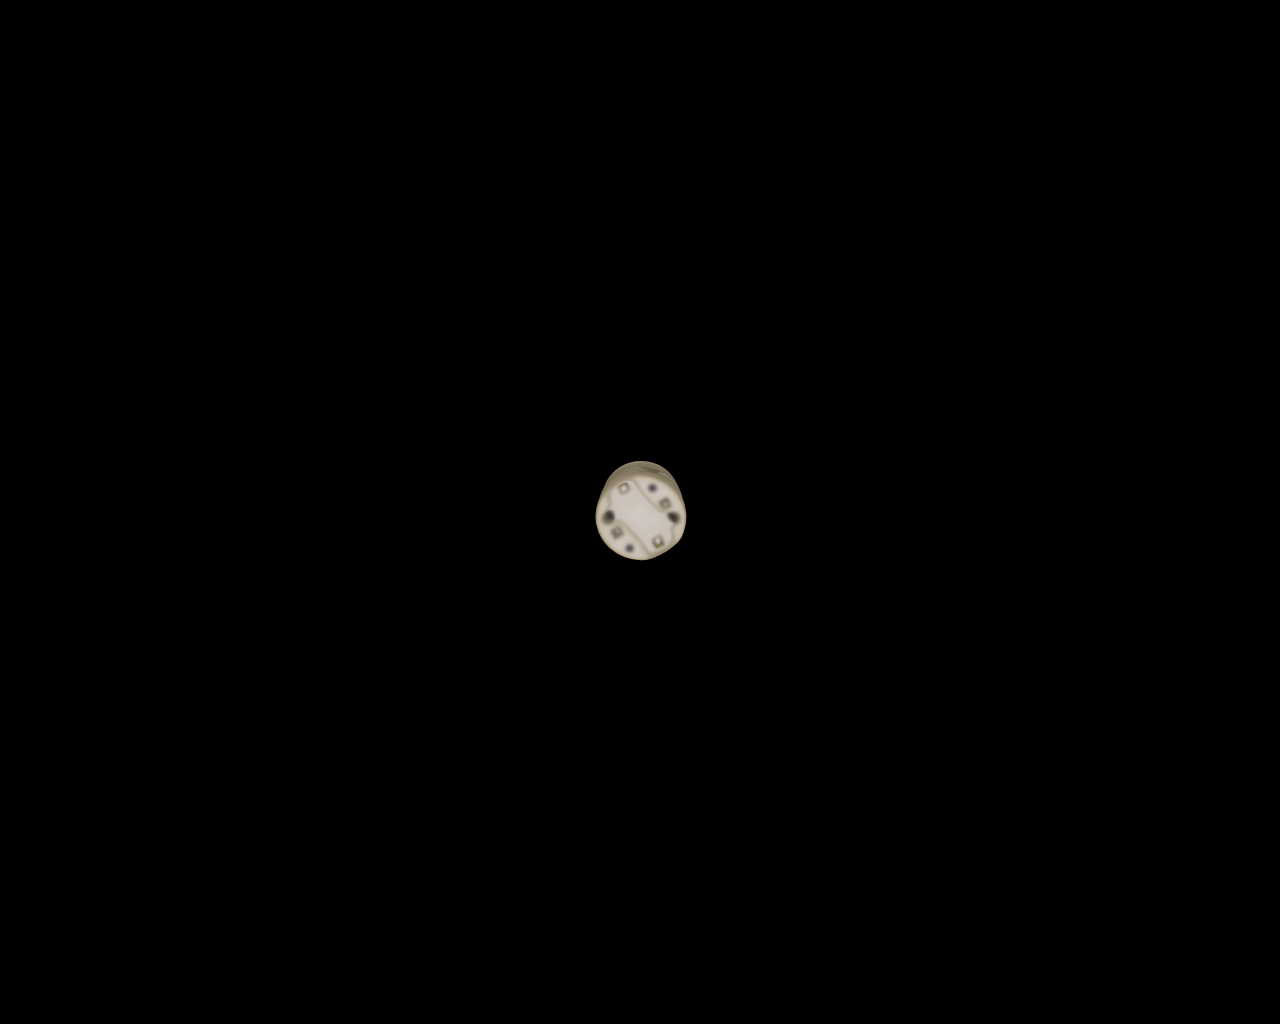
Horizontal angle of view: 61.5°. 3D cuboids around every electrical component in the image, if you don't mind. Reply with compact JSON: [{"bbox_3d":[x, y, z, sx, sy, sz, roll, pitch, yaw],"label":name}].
[{"bbox_3d":[0.001,-0.003,0.650,0.055,0.055,0.047,0,16,0],"label":"electrical component"}]
